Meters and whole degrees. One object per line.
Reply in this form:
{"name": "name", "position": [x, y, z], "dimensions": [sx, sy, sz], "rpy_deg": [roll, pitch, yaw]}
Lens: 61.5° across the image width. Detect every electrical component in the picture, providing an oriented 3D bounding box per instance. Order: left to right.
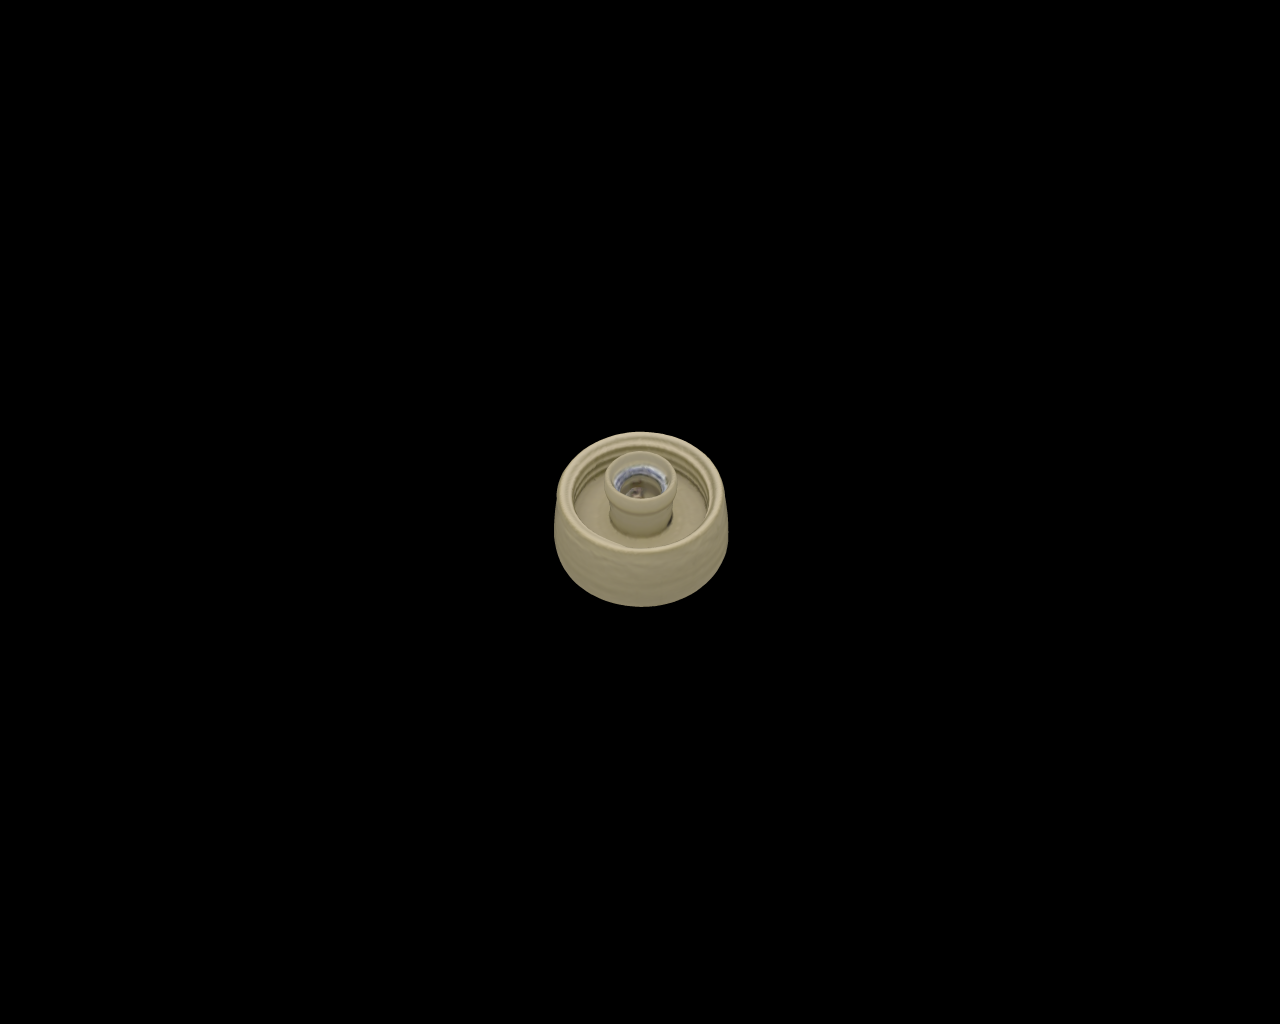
{"name": "electrical component", "position": [0.001, -0.003, 0.650], "dimensions": [0.108, 0.108, 0.060], "rpy_deg": [0, -40, 0]}
